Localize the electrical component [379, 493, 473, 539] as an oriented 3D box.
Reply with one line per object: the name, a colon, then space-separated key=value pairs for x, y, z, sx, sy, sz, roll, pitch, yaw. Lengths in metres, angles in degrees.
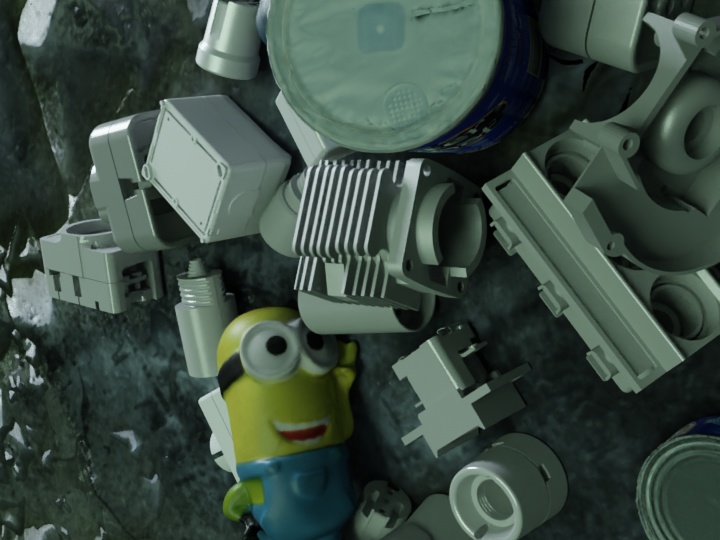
electrical component: x=0.037 y=0.173 z=0.675 sx=0.044 sy=0.065 sz=0.044 roll=16 pitch=115 yaw=38

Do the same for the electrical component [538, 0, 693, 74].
electrical component: x=0.120 y=-0.146 z=0.494 sx=0.059 sy=0.054 sz=0.095 roll=27 pitch=122 yaw=32

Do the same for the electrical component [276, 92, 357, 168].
electrical component: x=-0.011 y=-0.090 z=0.629 sx=0.047 sy=0.066 sz=0.077 roll=63 pitch=161 yaw=4

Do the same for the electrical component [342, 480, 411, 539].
electrical component: x=0.010 y=0.168 z=0.716 sx=0.040 sy=0.040 sz=0.046 roll=39 pitch=122 yaw=25

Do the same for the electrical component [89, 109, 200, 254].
electrical component: x=-0.152 y=-0.062 z=0.766 sx=0.059 sy=0.054 sz=0.095 roll=-6 pitch=101 yaw=43

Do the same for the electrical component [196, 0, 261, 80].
electrical component: x=-0.080 y=-0.149 z=0.682 sx=0.040 sy=0.040 sz=0.046 roll=32 pitch=118 yaw=29

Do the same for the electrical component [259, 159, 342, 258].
electrical component: x=-0.033 y=-0.042 z=0.677 sx=0.040 sy=0.040 sz=0.078 roll=50 pitch=131 yaw=16

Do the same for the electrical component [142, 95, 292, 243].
electrical component: x=-0.097 y=-0.072 z=0.713 sx=0.096 sy=0.061 sz=0.061 roll=46 pitch=130 yaw=30

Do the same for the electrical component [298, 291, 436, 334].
electrical component: x=0.000 y=0.000 z=0.660 sx=0.077 sy=0.044 sz=0.079 roll=-5 pitch=102 yaw=42

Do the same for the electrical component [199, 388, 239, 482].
electrical component: x=-0.083 y=0.123 z=0.775 sx=0.076 sy=0.047 sz=0.083 roll=-31 pitch=84 yaw=43

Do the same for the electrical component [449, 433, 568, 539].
electrical component: x=0.086 y=0.129 z=0.629 sx=0.055 sy=0.047 sz=0.055 roll=16 pitch=115 yaw=37

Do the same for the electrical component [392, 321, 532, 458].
electrical component: x=0.056 y=0.069 z=0.638 sx=0.081 sy=0.042 sz=0.063 roll=-41 pitch=73 yaw=42

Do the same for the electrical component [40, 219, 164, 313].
electrical component: x=-0.200 y=-0.006 z=0.831 sx=0.089 sy=0.050 sz=0.055 roll=10 pitch=112 yaw=39

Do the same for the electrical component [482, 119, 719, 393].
electrical component: x=0.122 y=-0.004 z=0.536 sx=0.121 sy=0.079 sz=0.063 roll=55 pitch=154 yaw=13

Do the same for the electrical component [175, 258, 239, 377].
electrical component: x=-0.109 y=0.032 z=0.769 sx=0.043 sy=0.043 sz=0.081 roll=0 pitch=105 yaw=42
